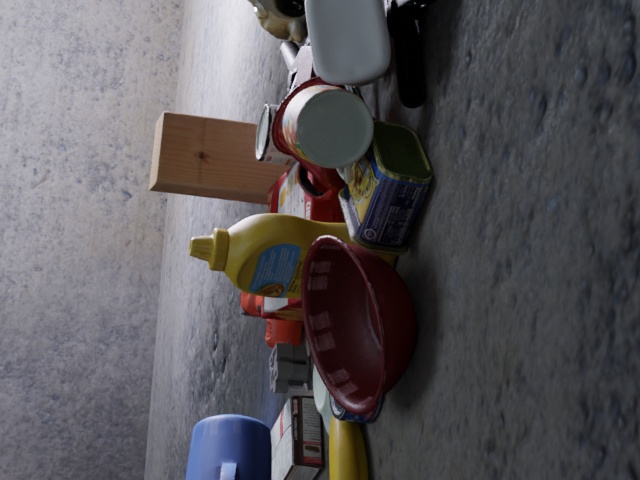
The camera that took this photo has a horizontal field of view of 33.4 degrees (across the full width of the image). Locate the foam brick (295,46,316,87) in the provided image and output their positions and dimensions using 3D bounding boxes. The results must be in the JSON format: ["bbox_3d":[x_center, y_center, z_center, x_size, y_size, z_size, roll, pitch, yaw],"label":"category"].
[{"bbox_3d":[0.007,-0.202,1.270,0.078,0.053,0.051,-144,61,-73],"label":"foam brick"}]

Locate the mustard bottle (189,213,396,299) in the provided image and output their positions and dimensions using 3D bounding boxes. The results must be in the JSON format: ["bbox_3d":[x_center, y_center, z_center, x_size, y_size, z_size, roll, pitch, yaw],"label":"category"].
[{"bbox_3d":[-0.030,0.017,1.026,0.096,0.191,0.058,112,160,-47],"label":"mustard bottle"}]

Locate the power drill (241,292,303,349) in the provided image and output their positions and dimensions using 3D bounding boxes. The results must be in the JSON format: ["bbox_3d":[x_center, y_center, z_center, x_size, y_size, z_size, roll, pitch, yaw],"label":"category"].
[{"bbox_3d":[-0.057,0.043,1.400,0.188,0.057,0.184,-167,83,-76],"label":"power drill"}]

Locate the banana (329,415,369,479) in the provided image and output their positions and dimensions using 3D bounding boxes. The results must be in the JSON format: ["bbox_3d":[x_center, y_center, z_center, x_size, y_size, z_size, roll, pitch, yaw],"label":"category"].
[{"bbox_3d":[0.025,0.249,1.023,0.070,0.037,0.198,126,148,-63],"label":"banana"}]

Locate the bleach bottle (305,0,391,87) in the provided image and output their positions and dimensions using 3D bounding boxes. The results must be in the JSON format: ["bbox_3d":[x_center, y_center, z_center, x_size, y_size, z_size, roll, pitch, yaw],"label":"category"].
[{"bbox_3d":[0.036,-0.187,1.027,0.250,0.068,0.102,-10,-90,-83],"label":"bleach bottle"}]

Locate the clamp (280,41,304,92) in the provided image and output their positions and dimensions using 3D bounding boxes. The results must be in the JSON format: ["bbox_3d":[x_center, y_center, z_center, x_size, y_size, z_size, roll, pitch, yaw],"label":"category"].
[{"bbox_3d":[-0.027,-0.199,1.431,0.210,0.036,0.164,-173,90,-73],"label":"clamp"}]

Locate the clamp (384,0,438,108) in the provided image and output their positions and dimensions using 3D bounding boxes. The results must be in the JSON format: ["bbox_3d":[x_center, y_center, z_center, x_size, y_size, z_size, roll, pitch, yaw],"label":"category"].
[{"bbox_3d":[0.081,-0.204,1.002,0.171,0.039,0.120,-95,12,-60],"label":"clamp"}]

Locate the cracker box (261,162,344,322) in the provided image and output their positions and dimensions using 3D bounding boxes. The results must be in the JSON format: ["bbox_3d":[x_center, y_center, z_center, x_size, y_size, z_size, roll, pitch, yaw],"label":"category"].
[{"bbox_3d":[-0.008,0.001,1.199,0.214,0.072,0.164,149,126,-71],"label":"cracker box"}]

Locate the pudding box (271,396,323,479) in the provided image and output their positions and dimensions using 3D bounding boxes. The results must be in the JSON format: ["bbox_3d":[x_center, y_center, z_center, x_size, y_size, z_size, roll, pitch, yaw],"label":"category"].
[{"bbox_3d":[-0.029,0.243,1.238,0.114,0.039,0.090,113,159,-54],"label":"pudding box"}]

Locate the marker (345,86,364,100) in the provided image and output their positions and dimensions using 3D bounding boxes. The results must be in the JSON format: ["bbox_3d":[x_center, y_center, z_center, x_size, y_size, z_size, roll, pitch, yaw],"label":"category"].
[{"bbox_3d":[0.033,-0.161,1.140,0.020,0.020,0.121,119,135,-58],"label":"marker"}]

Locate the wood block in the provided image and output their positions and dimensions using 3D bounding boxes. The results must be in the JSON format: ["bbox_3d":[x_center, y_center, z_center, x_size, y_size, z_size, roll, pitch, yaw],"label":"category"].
[{"bbox_3d":[-0.104,-0.099,1.346,0.090,0.206,0.091,163,113,-74],"label":"wood block"}]

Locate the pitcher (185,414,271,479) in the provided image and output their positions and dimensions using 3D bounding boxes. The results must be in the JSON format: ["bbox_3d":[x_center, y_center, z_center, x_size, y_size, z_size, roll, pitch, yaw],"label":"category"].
[{"bbox_3d":[-0.119,0.350,1.375,0.149,0.144,0.243,-26,48,35],"label":"pitcher"}]

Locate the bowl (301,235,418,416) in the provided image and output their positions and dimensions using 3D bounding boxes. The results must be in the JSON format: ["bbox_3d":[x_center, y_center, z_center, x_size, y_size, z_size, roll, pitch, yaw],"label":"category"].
[{"bbox_3d":[0.040,0.071,0.951,0.162,0.055,0.162,37,132,56],"label":"bowl"}]

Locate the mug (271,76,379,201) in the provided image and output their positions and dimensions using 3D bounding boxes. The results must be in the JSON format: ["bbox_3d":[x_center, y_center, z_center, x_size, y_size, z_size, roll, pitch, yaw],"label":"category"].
[{"bbox_3d":[0.009,-0.091,1.051,0.082,0.093,0.117,45,127,34],"label":"mug"}]

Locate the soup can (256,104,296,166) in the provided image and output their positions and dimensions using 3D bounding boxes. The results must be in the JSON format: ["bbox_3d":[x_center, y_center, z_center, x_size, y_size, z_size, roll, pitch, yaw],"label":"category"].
[{"bbox_3d":[-0.017,-0.117,1.223,0.068,0.102,0.068,-173,90,-76],"label":"soup can"}]

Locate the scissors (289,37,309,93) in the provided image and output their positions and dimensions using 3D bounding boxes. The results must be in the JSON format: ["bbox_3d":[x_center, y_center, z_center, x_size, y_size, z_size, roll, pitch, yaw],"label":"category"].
[{"bbox_3d":[0.000,-0.254,1.310,0.096,0.016,0.202,-4,67,68],"label":"scissors"}]

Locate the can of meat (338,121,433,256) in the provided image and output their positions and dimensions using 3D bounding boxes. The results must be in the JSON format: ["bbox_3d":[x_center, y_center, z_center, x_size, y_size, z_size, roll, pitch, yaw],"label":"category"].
[{"bbox_3d":[0.060,-0.050,0.980,0.102,0.057,0.084,-103,26,-52],"label":"can of meat"}]

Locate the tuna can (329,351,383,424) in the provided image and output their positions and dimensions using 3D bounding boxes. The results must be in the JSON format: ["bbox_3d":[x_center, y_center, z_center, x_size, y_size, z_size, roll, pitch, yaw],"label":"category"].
[{"bbox_3d":[0.035,0.135,1.039,0.086,0.033,0.086,-174,90,-76],"label":"tuna can"}]
